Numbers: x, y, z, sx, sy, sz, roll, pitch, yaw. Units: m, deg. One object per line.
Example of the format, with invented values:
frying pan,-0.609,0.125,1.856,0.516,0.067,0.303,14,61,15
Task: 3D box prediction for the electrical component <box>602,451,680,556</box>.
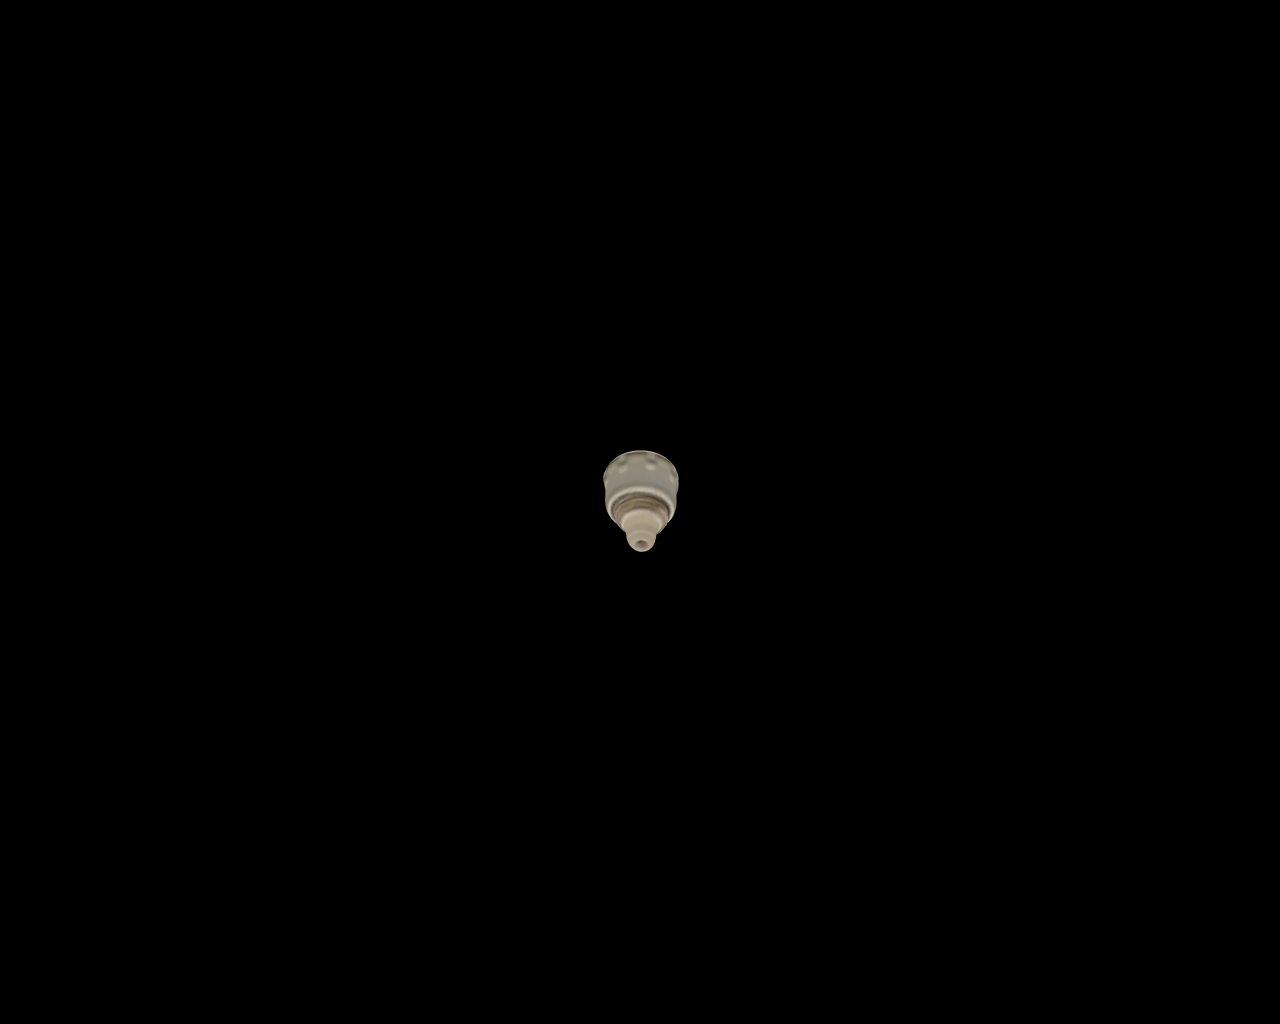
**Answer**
electrical component,0.001,-0.003,0.650,0.048,0.062,0.048,0,-42,0
